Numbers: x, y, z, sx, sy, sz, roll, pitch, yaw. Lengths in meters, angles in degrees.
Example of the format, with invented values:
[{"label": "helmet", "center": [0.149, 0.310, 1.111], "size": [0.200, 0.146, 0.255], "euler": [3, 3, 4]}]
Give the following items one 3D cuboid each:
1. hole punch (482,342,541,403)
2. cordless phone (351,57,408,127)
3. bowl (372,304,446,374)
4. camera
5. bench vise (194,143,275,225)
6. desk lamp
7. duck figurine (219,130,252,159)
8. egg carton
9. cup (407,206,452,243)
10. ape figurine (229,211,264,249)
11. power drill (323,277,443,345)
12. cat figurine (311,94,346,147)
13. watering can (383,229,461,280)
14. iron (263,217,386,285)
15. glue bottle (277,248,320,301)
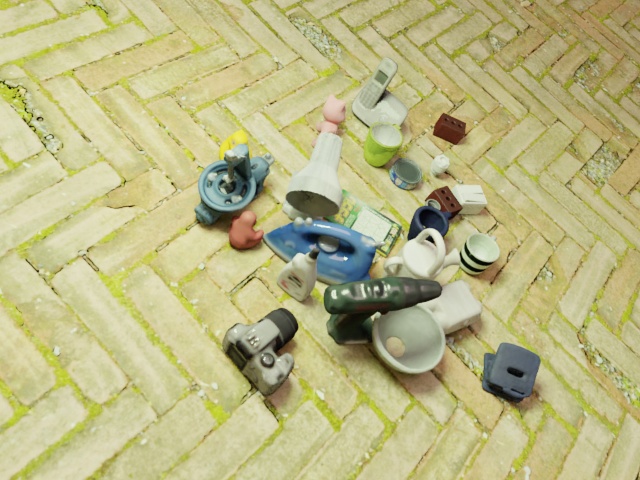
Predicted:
[{"label": "hole punch", "center": [0.421, 0.291, 1.256], "size": [0.109, 0.091, 0.101], "euler": [22, 53, -7]}, {"label": "cordless phone", "center": [0.179, -0.384, 1.535], "size": [0.147, 0.185, 0.094], "euler": [38, 53, 5]}, {"label": "bowl", "center": [0.177, 0.213, 1.218], "size": [0.168, 0.074, 0.167], "euler": [10, 56, -15]}, {"label": "camera", "center": [-0.093, 0.199, 1.103], "size": [0.143, 0.100, 0.137], "euler": [46, 54, 11]}, {"label": "bench vise", "center": [-0.178, -0.150, 1.219], "size": [0.121, 0.219, 0.207], "euler": [28, 53, -2]}, {"label": "desk lamp", "center": [-0.013, -0.123, 1.272], "size": [0.118, 0.213, 0.203], "euler": [18, 54, -10]}, {"label": "duck figurine", "center": [-0.193, -0.222, 1.344], "size": [0.078, 0.086, 0.104], "euler": [14, 55, -13]}, {"label": "egg carton", "center": [0.296, 0.155, 1.307], "size": [0.151, 0.069, 0.107], "euler": [-17, 67, -30]}, {"label": "cup", "center": [0.262, -0.028, 1.395], "size": [0.118, 0.095, 0.091], "euler": [-24, 70, -32]}, {"label": "ape figurine", "center": [-0.158, -0.028, 1.228], "size": [0.077, 0.092, 0.076], "euler": [46, 54, 11]}, {"label": "power drill", "center": [0.105, 0.137, 1.155], "size": [0.230, 0.208, 0.075], "euler": [1, 59, -21]}, {"label": "cat figurine", "center": [0.032, -0.306, 1.468], "size": [0.067, 0.117, 0.128], "euler": [17, 54, -11]}, {"label": "watering can", "center": [0.229, 0.045, 1.273], "size": [0.173, 0.194, 0.101], "euler": [-23, 69, -32]}, {"label": "iron", "center": [0.011, 0.004, 1.245], "size": [0.258, 0.141, 0.118], "euler": [19, 54, -9]}, {"label": "glue bottle", "center": [-0.034, 0.061, 1.170], "size": [0.078, 0.173, 0.037], "euler": [35, 53, 3]}]
